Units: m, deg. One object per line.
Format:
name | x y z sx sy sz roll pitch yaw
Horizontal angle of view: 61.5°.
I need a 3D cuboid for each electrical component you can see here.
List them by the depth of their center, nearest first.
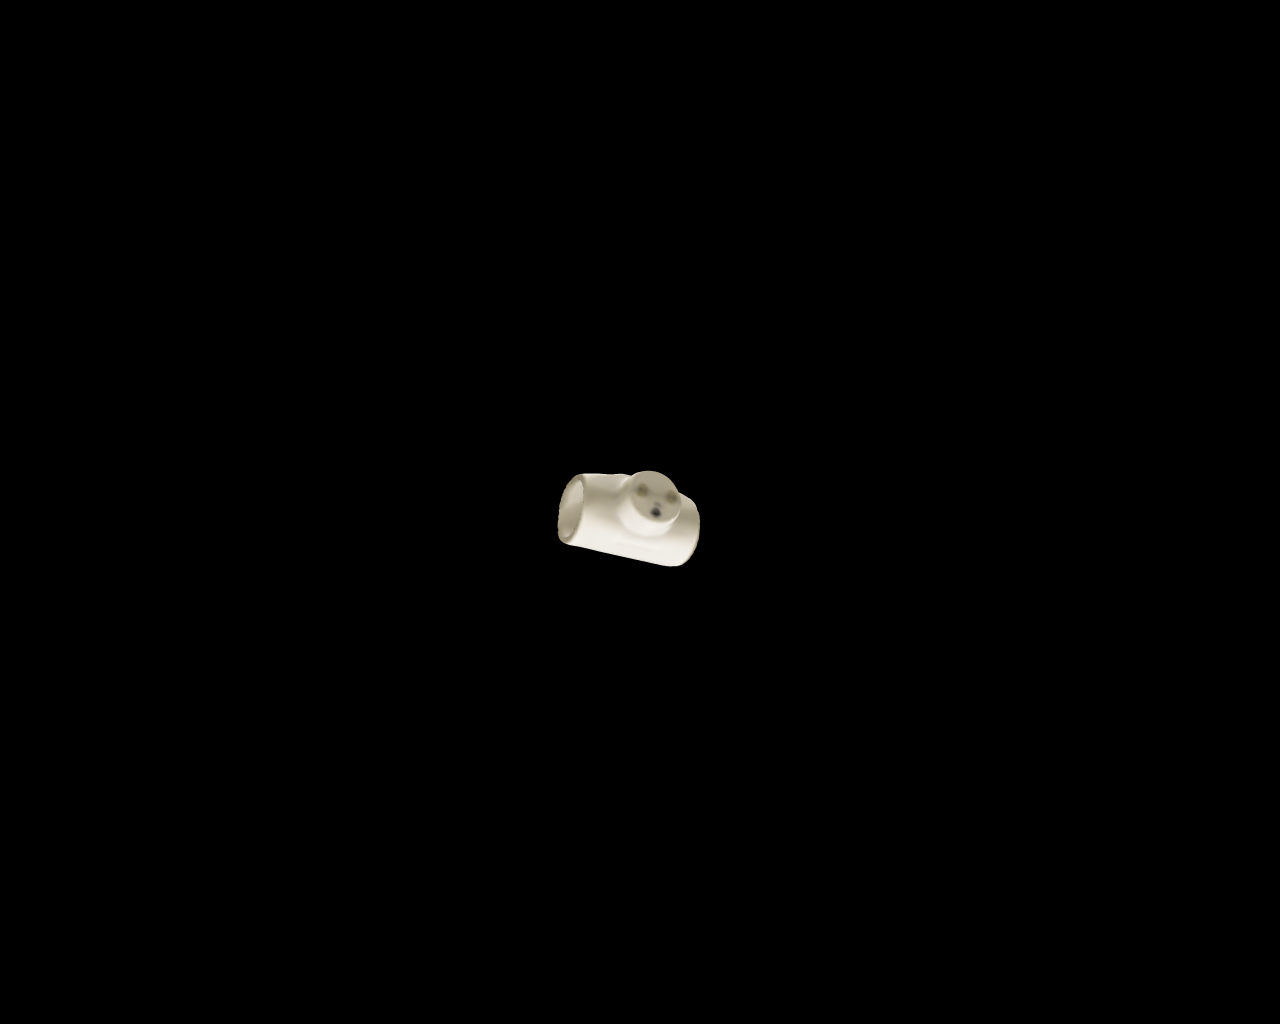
electrical component | 0.001 -0.003 0.650 0.077 0.043 0.079 13 -32 -22
